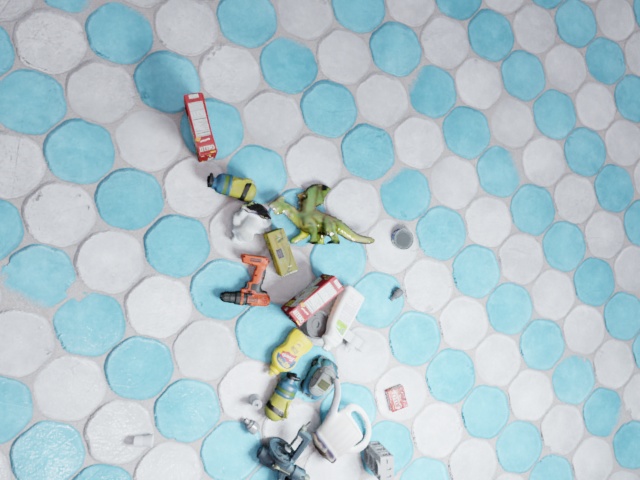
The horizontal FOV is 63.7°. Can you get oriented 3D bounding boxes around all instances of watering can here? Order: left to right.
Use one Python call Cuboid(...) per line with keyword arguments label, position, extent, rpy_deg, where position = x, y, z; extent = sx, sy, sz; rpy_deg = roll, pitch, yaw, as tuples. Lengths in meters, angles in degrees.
Cuboid(label="watering can", position=(0.063, 0.686, 1.918), extent=(0.226, 0.105, 0.342), rpy_deg=(-36, 114, -15))

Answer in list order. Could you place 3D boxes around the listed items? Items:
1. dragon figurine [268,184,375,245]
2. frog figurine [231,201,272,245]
Cuboid(label="dragon figurine", position=(0.006, -0.098, 1.948), extent=(0.410, 0.121, 0.245), rpy_deg=(0, 81, -17))
Cuboid(label="frog figurine", position=(-0.257, -0.055, 1.884), extent=(0.137, 0.125, 0.156), rpy_deg=(16, 121, -23))
